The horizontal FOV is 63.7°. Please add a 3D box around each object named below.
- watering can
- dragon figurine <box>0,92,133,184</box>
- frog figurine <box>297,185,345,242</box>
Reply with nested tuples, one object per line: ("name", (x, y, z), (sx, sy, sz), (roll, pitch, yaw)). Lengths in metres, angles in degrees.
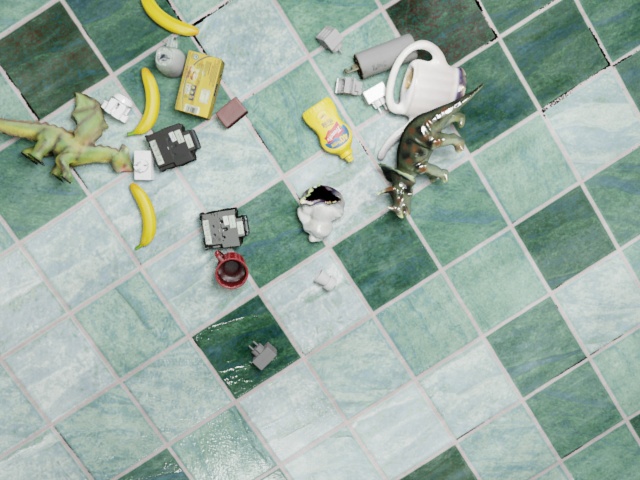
("watering can", (0.288, -0.384, 1.468), (0.224, 0.106, 0.341), (6, 114, -10))
("dragon figurine", (-0.711, -0.304, 1.438), (0.409, 0.121, 0.245), (38, 76, -8))
("frog figurine", (0.005, -0.075, 1.498), (0.138, 0.125, 0.155), (-13, 134, -9))
